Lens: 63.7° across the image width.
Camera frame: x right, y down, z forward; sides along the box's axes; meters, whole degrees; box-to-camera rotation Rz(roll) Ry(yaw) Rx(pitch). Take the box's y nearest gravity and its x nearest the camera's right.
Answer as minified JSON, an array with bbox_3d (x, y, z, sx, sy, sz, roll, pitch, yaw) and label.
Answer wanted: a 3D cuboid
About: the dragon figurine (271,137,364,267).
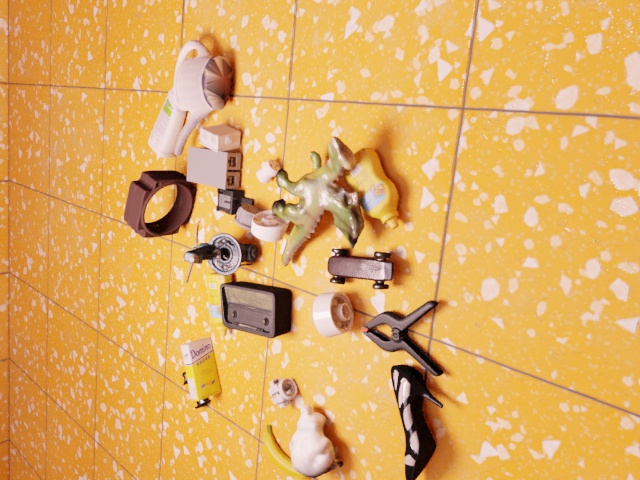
[{"bbox_3d":[0.004,-0.062,1.230,0.246,0.123,0.402,35,129,41],"label":"dragon figurine"}]

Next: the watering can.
[{"bbox_3d":[-0.361,-0.420,1.535,0.225,0.104,0.346,10,99,39],"label":"watering can"}]

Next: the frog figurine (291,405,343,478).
[{"bbox_3d":[-0.024,0.512,1.316,0.137,0.124,0.159,-4,104,60],"label":"frog figurine"}]
